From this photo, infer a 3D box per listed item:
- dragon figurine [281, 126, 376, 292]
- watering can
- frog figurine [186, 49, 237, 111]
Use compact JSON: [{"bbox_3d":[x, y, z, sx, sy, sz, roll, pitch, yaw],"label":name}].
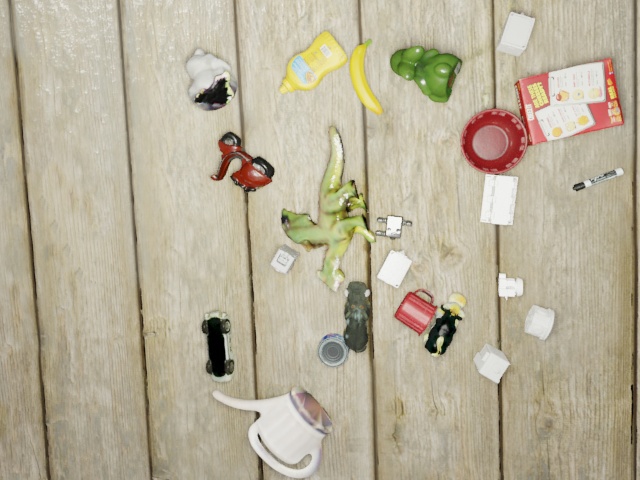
[{"bbox_3d":[0.004,-0.068,1.348,0.241,0.123,0.410,-18,91,17],"label":"dragon figurine"},{"bbox_3d":[-0.115,0.485,1.399,0.223,0.104,0.348,-44,88,8],"label":"watering can"},{"bbox_3d":[-0.299,-0.426,1.374,0.136,0.122,0.162,-50,51,18],"label":"frog figurine"}]
